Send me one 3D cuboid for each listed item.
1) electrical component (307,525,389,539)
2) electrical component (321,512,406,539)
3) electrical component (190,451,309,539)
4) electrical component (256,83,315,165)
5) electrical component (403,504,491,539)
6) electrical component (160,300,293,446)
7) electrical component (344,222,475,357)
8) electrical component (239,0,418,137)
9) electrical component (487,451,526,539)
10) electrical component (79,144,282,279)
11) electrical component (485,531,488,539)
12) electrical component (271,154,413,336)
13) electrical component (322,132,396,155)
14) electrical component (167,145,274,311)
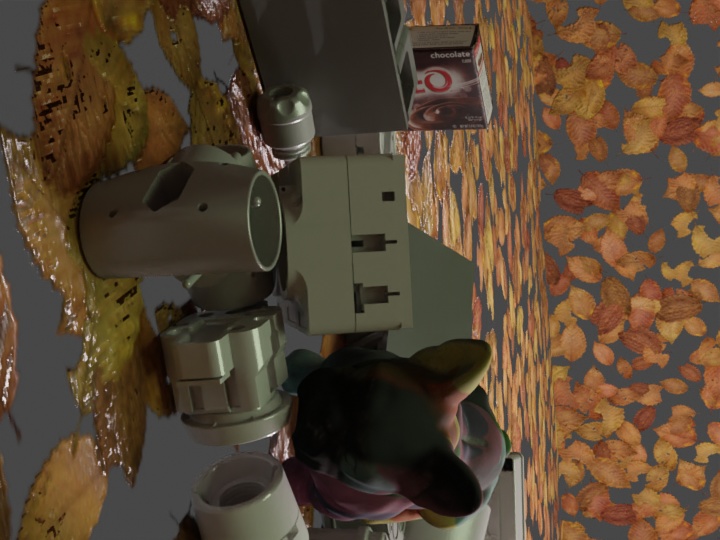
[{"bbox_3d":[-0.010,0.239,0.733,0.078,0.057,0.113,70,22,-49],"label":"electrical component"},{"bbox_3d":[0.003,0.170,0.802,0.080,0.051,0.080,-3,90,-76],"label":"electrical component"},{"bbox_3d":[-0.059,0.129,0.565,0.055,0.055,0.047,-67,147,-59],"label":"electrical component"},{"bbox_3d":[-0.045,-0.086,0.687,0.035,0.035,0.061,-72,159,-52],"label":"electrical component"},{"bbox_3d":[0.048,0.215,0.871,0.108,0.108,0.060,60,37,-61],"label":"electrical component"},{"bbox_3d":[-0.065,0.053,0.544,0.078,0.058,0.057,-44,127,-71],"label":"electrical component"},{"bbox_3d":[0.038,0.049,0.882,0.089,0.062,0.150,30,51,-30],"label":"electrical component"},{"bbox_3d":[-0.021,-0.164,0.682,0.061,0.089,0.150,-76,159,-47],"label":"electrical component"},{"bbox_3d":[0.111,0.241,1.096,0.056,0.109,0.108,19,69,-72],"label":"electrical component"},{"bbox_3d":[-0.074,-0.030,0.482,0.079,0.077,0.043,-74,157,-51],"label":"electrical component"},{"bbox_3d":[0.069,0.264,0.959,0.099,0.064,0.099,-176,-90,-70],"label":"electrical component"},{"bbox_3d":[-0.019,-0.014,0.607,0.150,0.062,0.089,-175,-98,-79],"label":"electrical component"},{"bbox_3d":[-0.001,-0.097,0.834,0.055,0.047,0.055,-2,90,-76],"label":"electrical component"},{"bbox_3d":[-0.076,-0.016,0.541,0.079,0.043,0.077,-60,145,-65],"label":"electrical component"}]
